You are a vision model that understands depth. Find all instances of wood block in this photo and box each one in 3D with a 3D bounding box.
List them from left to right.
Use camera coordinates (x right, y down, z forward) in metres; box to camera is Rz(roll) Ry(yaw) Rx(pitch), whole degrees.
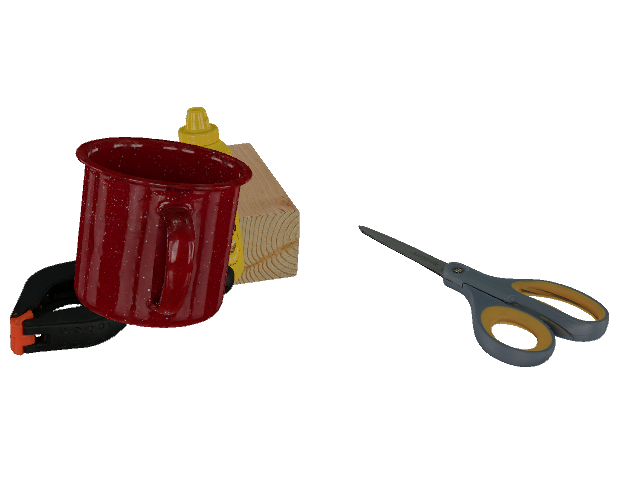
[{"bbox_3d":[-0.101,-0.037,1.322,0.090,0.090,0.206,-8,30,-18],"label":"wood block"}]

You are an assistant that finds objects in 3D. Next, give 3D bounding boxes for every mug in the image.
[{"bbox_3d":[-0.084,-0.001,0.563,0.093,0.081,0.117,3,19,-22],"label":"mug"}]

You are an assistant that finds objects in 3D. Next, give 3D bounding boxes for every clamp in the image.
[{"bbox_3d":[-0.162,0.028,0.784,0.171,0.039,0.120,-21,38,-40],"label":"clamp"}]

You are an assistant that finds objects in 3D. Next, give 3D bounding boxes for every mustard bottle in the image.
[{"bbox_3d":[-0.120,-0.045,1.110,0.058,0.192,0.096,6,26,21],"label":"mustard bottle"}]

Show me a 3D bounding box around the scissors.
[{"bbox_3d":[0.091,0.036,0.721,0.202,0.016,0.096,17,35,28],"label":"scissors"}]
